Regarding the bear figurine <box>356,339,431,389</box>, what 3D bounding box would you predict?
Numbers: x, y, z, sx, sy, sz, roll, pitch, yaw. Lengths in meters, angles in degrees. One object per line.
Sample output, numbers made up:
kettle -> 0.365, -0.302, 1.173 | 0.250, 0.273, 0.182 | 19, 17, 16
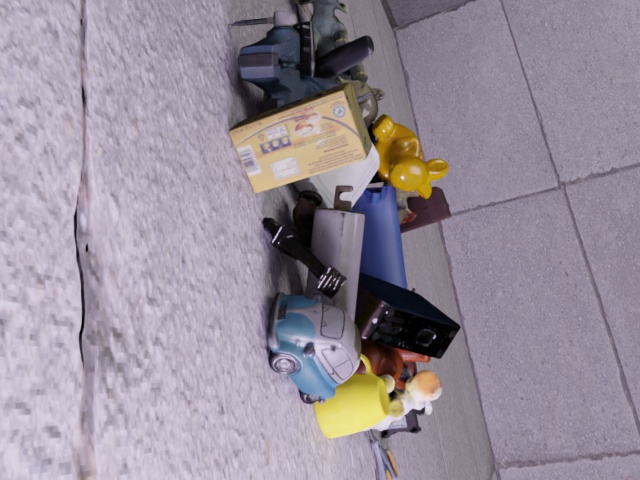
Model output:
bear figurine -> 0.114, 0.217, 0.934 | 0.195, 0.132, 0.120 | 45, 59, -68

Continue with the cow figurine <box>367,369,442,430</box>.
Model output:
cow figurine -> 0.117, 0.255, 0.843 | 0.098, 0.167, 0.068 | 47, 28, -53

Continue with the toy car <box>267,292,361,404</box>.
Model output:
toy car -> 0.002, 0.139, 0.699 | 0.109, 0.103, 0.161 | -80, 147, -51

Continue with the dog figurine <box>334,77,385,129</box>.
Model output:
dog figurine -> 0.058, -0.209, 1.052 | 0.121, 0.172, 0.191 | 36, 34, -46

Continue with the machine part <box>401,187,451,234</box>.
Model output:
machine part -> 0.221, -0.066, 1.357 | 0.201, 0.202, 0.087 | -6, 80, -72

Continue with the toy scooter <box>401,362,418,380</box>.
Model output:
toy scooter -> 0.168, 0.266, 1.137 | 0.135, 0.075, 0.183 | -87, 158, -43

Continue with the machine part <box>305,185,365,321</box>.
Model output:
machine part -> 0.020, 0.040, 0.790 | 0.079, 0.079, 0.243 | 5, 90, -71

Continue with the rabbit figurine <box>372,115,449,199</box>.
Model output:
rabbit figurine -> 0.160, -0.139, 1.034 | 0.162, 0.122, 0.173 | 28, 21, -19

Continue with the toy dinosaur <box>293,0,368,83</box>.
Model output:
toy dinosaur -> 0.039, -0.449, 1.283 | 0.404, 0.131, 0.192 | 63, 21, -50

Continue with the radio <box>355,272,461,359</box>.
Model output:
radio -> 0.122, 0.124, 0.899 | 0.229, 0.073, 0.131 | 20, 13, -39

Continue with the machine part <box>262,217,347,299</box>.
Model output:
machine part -> -0.024, 0.021, 0.736 | 0.139, 0.039, 0.084 | 42, -5, 30

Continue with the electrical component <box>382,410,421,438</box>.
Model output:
electrical component -> 0.145, 0.315, 1.036 | 0.047, 0.075, 0.119 | 25, 50, -66

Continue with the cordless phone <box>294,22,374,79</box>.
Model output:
cordless phone -> 0.005, -0.343, 0.967 | 0.088, 0.184, 0.147 | 47, 33, -47

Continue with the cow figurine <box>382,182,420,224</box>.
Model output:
cow figurine -> 0.154, -0.083, 1.217 | 0.127, 0.195, 0.085 | 48, -8, -7

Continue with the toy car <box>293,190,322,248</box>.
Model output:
toy car -> -0.002, -0.003, 0.881 | 0.202, 0.053, 0.089 | 47, 53, -53

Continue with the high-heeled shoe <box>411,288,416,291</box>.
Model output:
high-heeled shoe -> 0.176, 0.210, 1.268 | 0.249, 0.086, 0.145 | -37, 143, -52

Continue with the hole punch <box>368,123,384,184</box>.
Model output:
hole punch -> 0.084, -0.184, 1.178 | 0.092, 0.116, 0.142 | 65, 21, -49

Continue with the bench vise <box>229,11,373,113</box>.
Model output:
bench vise -> -0.029, -0.235, 0.848 | 0.240, 0.129, 0.223 | -17, 99, -55

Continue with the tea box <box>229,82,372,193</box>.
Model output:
tea box -> -0.025, -0.138, 0.731 | 0.068, 0.170, 0.098 | -67, 140, -62
